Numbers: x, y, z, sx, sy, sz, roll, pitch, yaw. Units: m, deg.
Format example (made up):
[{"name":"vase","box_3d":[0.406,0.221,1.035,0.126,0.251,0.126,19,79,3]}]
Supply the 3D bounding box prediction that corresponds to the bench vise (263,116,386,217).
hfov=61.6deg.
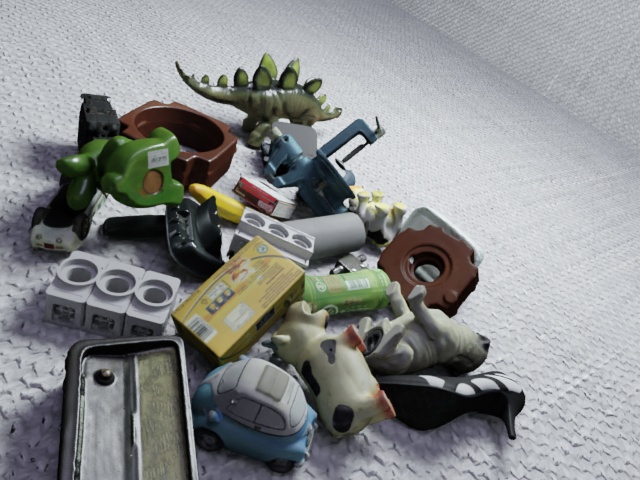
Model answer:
[{"name":"bench vise","box_3d":[0.014,-0.161,1.051,0.223,0.240,0.129,53,2,7]}]

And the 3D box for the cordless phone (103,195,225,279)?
[{"name":"cordless phone","box_3d":[-0.249,-0.004,0.852,0.184,0.088,0.147,-3,41,-15]}]

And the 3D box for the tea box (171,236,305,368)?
[{"name":"tea box","box_3d":[-0.109,0.086,0.747,0.098,0.068,0.169,38,62,19]}]

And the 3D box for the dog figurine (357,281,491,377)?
[{"name":"dog figurine","box_3d":[0.160,0.177,0.824,0.190,0.172,0.121,42,-4,-17]}]

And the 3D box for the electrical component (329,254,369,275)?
[{"name":"electrical component","box_3d":[0.063,0.056,0.975,0.063,0.021,0.094,41,42,24]}]

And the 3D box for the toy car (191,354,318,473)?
[{"name":"toy car","box_3d":[-0.075,0.198,0.642,0.162,0.102,0.109,23,36,4]}]

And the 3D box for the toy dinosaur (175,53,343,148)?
[{"name":"toy dinosaur","box_3d":[-0.117,-0.318,1.226,0.471,0.198,0.105,-8,42,-39]}]

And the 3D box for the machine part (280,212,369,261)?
[{"name":"machine part","box_3d":[-0.002,-0.003,0.973,0.243,0.079,0.079,-10,46,-39]}]

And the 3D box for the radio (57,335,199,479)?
[{"name":"radio","box_3d":[-0.207,0.211,0.573,0.131,0.073,0.230,4,38,-24]}]

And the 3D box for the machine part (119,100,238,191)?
[{"name":"machine part","box_3d":[-0.281,-0.182,1.052,0.201,0.087,0.201,23,34,3]}]

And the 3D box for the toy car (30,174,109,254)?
[{"name":"toy car","box_3d":[-0.387,-0.052,0.844,0.073,0.056,0.202,9,35,-9]}]

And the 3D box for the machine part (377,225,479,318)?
[{"name":"machine part","box_3d":[0.187,0.055,0.943,0.179,0.056,0.179,-6,55,9]}]

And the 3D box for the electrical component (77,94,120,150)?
[{"name":"electrical component","box_3d":[-0.396,-0.181,0.959,0.058,0.114,0.134,-3,40,-29]}]

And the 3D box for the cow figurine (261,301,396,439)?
[{"name":"cow figurine","box_3d":[0.005,0.169,0.725,0.127,0.085,0.195,-26,62,-3]}]

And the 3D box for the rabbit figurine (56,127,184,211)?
[{"name":"rabbit figurine","box_3d":[-0.316,-0.101,0.824,0.170,0.121,0.159,19,37,34]}]

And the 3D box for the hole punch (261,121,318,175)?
[{"name":"hole punch","box_3d":[-0.069,-0.186,1.190,0.142,0.092,0.116,7,66,-25]}]

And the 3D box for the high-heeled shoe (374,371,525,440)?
[{"name":"high-heeled shoe","box_3d":[0.190,0.213,0.796,0.249,0.086,0.145,21,26,-2]}]

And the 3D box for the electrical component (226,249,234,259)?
[{"name":"electrical component","box_3d":[-0.113,0.049,0.868,0.078,0.045,0.102,0,40,-27]}]

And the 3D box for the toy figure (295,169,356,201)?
[{"name":"toy figure","box_3d":[0.011,-0.118,1.155,0.154,0.057,0.064,-19,14,-42]}]

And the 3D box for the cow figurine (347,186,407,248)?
[{"name":"cow figurine","box_3d":[0.101,-0.052,1.096,0.068,0.098,0.168,-4,24,-29]}]
